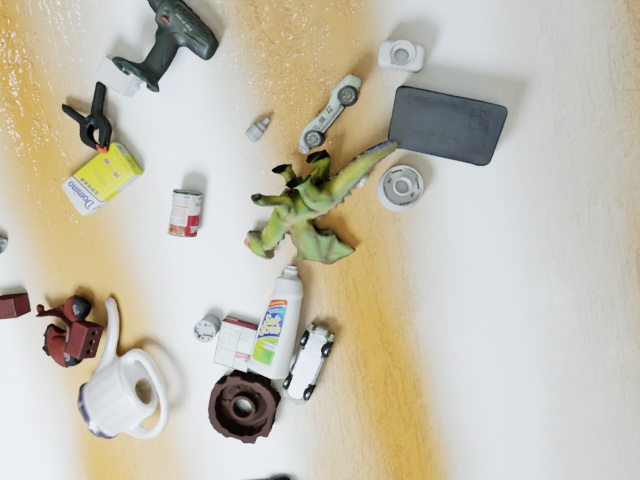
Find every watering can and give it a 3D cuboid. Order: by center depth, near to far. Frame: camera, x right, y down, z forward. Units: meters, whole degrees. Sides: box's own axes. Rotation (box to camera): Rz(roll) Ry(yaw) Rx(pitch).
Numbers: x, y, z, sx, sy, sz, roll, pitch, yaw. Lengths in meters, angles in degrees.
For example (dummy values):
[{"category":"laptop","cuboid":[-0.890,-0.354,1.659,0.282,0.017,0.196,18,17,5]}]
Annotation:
[{"category":"watering can","cuboid":[-0.496,0.334,1.255,0.223,0.104,0.351,-35,77,13]}]

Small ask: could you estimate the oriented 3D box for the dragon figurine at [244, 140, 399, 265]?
[{"category":"dragon figurine","cuboid":[0.003,-0.057,1.132,0.409,0.125,0.238,-15,120,15]}]
